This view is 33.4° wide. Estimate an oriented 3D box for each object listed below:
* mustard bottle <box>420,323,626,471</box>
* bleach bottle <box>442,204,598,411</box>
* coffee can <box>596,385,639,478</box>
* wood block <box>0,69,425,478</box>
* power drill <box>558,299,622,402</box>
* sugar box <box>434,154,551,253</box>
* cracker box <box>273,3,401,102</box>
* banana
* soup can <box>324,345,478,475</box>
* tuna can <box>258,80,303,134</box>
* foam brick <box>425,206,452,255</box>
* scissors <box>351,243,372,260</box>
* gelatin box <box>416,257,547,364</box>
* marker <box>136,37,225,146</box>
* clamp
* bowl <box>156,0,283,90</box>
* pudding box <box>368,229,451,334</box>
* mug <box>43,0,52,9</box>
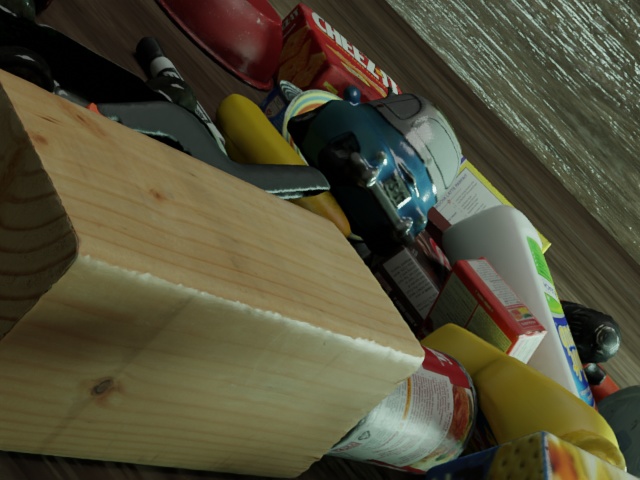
[{"bbox_3d":[0.114,0.107,0.590,0.096,0.058,0.192,59,-8,-12],"label":"mustard bottle"},{"bbox_3d":[0.162,0.102,0.762,0.102,0.068,0.251,38,30,-59],"label":"bleach bottle"},{"bbox_3d":[0.266,0.190,0.801,0.140,0.103,0.103,39,17,-21],"label":"coffee can"},{"bbox_3d":[-0.060,0.026,0.412,0.205,0.091,0.090,23,27,-53],"label":"wood block"},{"bbox_3d":[0.240,0.121,0.893,0.187,0.057,0.184,46,-9,-10],"label":"power drill"},{"bbox_3d":[0.115,-0.024,0.973,0.176,0.093,0.048,45,-25,2],"label":"sugar box"},{"bbox_3d":[0.031,-0.144,1.098,0.164,0.072,0.214,38,17,-25],"label":"cracker box"},{"bbox_3d":[-0.036,-0.062,0.757,0.069,0.037,0.198,25,17,-31],"label":"banana"},{"bbox_3d":[0.026,0.079,0.535,0.102,0.069,0.068,25,26,-51],"label":"soup can"},{"bbox_3d":[-0.015,-0.099,0.938,0.086,0.034,0.086,41,17,-15],"label":"tuna can"},{"bbox_3d":[0.092,0.008,0.909,0.078,0.051,0.053,45,17,0],"label":"foam brick"},{"bbox_3d":[-0.005,0.001,0.749,0.096,0.016,0.201,44,15,-5],"label":"scissors"},{"bbox_3d":[0.105,0.068,0.724,0.030,0.089,0.073,-6,44,-34],"label":"gelatin box"},{"bbox_3d":[-0.102,-0.105,0.762,0.020,0.020,0.121,23,28,-53],"label":"marker"},{"bbox_3d":[-0.058,-0.007,0.533,0.171,0.039,0.120,23,54,-40],"label":"clamp"},{"bbox_3d":[-0.088,-0.217,1.013,0.162,0.055,0.162,40,17,-15],"label":"bowl"},{"bbox_3d":[0.081,0.034,0.827,0.090,0.039,0.113,52,17,-4],"label":"pudding box"},{"bbox_3d":[-0.191,-0.211,0.701,0.081,0.093,0.117,35,-12,-18],"label":"mug"}]
